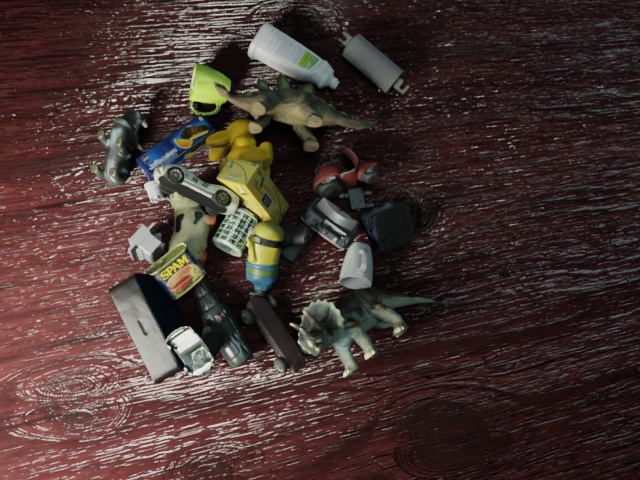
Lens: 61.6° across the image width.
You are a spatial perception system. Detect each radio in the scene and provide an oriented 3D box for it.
[{"bbox_3d":[-0.358,0.187,1.181,0.073,0.131,0.229,-29,84,7],"label":"radio"}]

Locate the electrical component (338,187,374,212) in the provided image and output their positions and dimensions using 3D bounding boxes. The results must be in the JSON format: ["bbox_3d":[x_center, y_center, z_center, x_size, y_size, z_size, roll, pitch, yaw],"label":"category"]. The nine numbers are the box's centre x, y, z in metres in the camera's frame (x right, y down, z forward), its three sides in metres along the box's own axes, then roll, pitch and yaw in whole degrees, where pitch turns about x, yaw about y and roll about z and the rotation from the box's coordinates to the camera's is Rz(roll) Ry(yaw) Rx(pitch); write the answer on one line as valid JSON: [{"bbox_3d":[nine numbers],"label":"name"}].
[{"bbox_3d":[0.095,-0.105,1.422,0.094,0.021,0.063,-6,78,-14],"label":"electrical component"}]

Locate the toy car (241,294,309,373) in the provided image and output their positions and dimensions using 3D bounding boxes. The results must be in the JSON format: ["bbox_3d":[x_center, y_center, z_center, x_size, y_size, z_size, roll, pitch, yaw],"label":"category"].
[{"bbox_3d":[-0.106,0.223,1.275,0.089,0.053,0.202,-33,86,-39],"label":"toy car"}]

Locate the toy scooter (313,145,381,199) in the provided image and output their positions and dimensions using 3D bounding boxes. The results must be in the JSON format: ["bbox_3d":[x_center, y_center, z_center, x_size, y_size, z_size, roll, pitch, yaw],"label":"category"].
[{"bbox_3d":[0.059,-0.186,1.405,0.184,0.075,0.135,-18,57,-4],"label":"toy scooter"}]

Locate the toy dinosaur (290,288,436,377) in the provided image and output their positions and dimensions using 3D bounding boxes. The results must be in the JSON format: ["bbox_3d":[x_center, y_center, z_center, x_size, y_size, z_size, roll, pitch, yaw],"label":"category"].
[{"bbox_3d":[0.097,0.183,1.294,0.405,0.131,0.192,-29,74,-39],"label":"toy dinosaur"}]

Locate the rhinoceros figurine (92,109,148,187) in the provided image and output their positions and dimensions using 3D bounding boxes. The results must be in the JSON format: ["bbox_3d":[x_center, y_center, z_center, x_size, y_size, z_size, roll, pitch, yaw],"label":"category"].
[{"bbox_3d":[-0.469,-0.220,1.280,0.073,0.112,0.190,12,86,19],"label":"rhinoceros figurine"}]

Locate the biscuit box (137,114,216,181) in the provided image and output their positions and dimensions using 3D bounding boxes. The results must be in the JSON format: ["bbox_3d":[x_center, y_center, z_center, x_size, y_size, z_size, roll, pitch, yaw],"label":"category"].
[{"bbox_3d":[-0.354,-0.225,1.330,0.203,0.059,0.063,-42,88,-19],"label":"biscuit box"}]

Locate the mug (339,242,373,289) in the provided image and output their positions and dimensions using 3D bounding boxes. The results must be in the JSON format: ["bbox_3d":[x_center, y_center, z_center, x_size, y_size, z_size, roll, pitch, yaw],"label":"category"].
[{"bbox_3d":[0.095,0.056,1.341,0.081,0.109,0.107,9,61,-3],"label":"mug"}]

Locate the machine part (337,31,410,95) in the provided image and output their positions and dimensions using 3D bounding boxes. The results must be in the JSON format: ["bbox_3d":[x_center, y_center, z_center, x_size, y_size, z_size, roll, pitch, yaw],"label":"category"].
[{"bbox_3d":[0.147,-0.492,1.504,0.243,0.079,0.079,41,71,-1],"label":"machine part"}]

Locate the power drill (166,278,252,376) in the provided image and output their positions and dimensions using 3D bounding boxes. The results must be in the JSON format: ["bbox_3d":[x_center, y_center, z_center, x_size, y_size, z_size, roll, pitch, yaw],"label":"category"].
[{"bbox_3d":[-0.254,0.196,1.183,0.086,0.207,0.232,-34,91,11],"label":"power drill"}]

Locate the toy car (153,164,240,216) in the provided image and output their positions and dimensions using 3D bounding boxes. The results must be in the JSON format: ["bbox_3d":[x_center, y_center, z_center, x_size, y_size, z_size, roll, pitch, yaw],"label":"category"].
[{"bbox_3d":[-0.283,-0.115,1.230,0.201,0.073,0.056,26,61,-19],"label":"toy car"}]

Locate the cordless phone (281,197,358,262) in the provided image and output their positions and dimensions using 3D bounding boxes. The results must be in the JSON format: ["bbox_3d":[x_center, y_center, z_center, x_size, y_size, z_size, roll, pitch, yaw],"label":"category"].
[{"bbox_3d":[-0.002,-0.004,1.354,0.146,0.089,0.184,36,82,-2],"label":"cordless phone"}]

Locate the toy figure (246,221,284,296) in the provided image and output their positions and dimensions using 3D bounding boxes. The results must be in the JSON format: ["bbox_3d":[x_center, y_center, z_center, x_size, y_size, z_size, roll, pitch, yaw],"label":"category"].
[{"bbox_3d":[-0.131,0.043,1.275,0.089,0.082,0.180,0,100,-8],"label":"toy figure"}]

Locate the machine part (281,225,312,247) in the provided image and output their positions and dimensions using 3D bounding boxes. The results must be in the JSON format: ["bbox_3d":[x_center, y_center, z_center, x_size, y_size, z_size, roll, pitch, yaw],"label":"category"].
[{"bbox_3d":[-0.086,-0.008,1.320,0.139,0.039,0.084,-8,74,21],"label":"machine part"}]

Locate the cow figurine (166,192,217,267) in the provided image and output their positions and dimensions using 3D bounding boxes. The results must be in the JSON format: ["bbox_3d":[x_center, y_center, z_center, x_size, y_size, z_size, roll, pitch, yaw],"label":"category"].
[{"bbox_3d":[-0.315,-0.045,1.284,0.127,0.085,0.195,13,74,-16],"label":"cow figurine"}]

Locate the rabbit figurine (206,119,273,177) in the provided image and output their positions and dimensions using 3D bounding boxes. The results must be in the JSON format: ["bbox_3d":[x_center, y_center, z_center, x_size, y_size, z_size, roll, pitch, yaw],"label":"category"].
[{"bbox_3d":[-0.202,-0.229,1.355,0.162,0.121,0.173,-5,63,-5],"label":"rabbit figurine"}]

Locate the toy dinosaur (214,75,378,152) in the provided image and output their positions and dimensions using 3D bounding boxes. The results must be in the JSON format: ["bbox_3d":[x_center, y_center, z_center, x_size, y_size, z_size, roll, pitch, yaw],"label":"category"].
[{"bbox_3d":[-0.044,-0.329,1.371,0.471,0.105,0.199,13,43,-24],"label":"toy dinosaur"}]

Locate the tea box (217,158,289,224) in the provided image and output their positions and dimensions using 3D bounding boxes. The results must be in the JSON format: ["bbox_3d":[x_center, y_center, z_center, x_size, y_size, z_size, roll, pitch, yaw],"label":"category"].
[{"bbox_3d":[-0.156,-0.113,1.279,0.098,0.169,0.068,16,67,35],"label":"tea box"}]

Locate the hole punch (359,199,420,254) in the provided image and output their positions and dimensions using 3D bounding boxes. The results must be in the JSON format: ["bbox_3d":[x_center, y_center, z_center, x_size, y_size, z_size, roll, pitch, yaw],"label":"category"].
[{"bbox_3d":[0.175,-0.038,1.399,0.142,0.092,0.115,-27,114,-20],"label":"hole punch"}]
